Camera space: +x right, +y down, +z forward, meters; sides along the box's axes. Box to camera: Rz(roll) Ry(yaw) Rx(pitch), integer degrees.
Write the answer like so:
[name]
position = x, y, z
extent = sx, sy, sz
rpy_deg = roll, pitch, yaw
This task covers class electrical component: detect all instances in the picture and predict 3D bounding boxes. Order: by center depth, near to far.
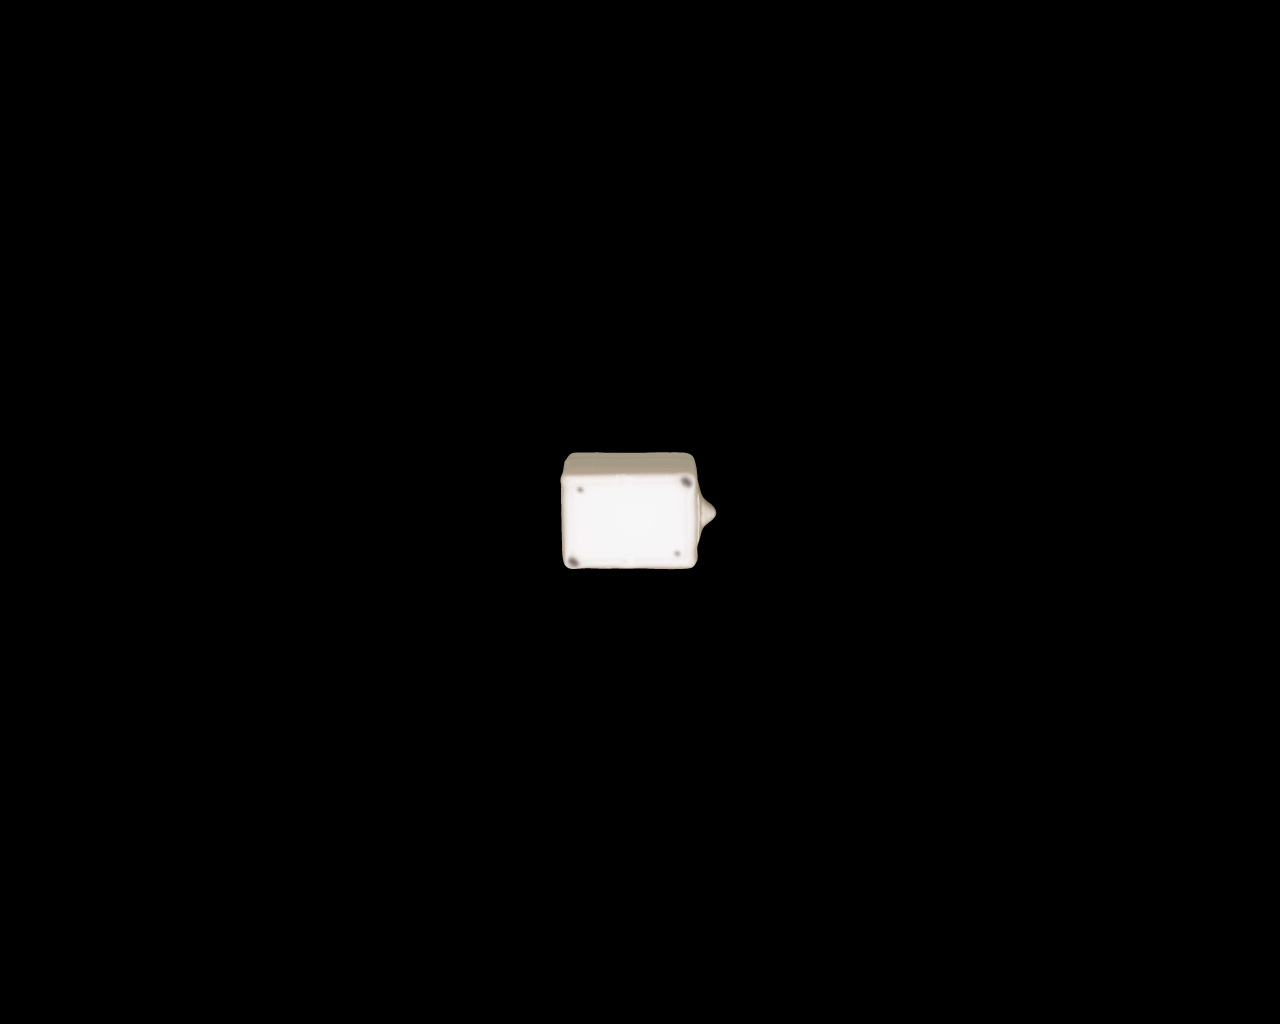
[electrical component]
position = 0.001, -0.003, 0.650
extent = 0.096, 0.061, 0.061
rpy_deg = 0, 17, 0
